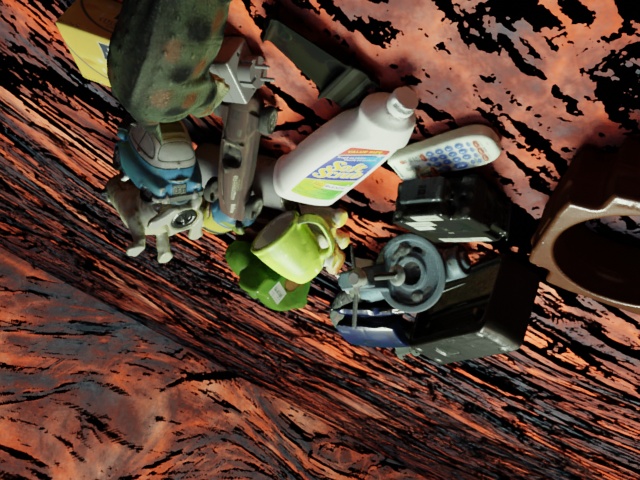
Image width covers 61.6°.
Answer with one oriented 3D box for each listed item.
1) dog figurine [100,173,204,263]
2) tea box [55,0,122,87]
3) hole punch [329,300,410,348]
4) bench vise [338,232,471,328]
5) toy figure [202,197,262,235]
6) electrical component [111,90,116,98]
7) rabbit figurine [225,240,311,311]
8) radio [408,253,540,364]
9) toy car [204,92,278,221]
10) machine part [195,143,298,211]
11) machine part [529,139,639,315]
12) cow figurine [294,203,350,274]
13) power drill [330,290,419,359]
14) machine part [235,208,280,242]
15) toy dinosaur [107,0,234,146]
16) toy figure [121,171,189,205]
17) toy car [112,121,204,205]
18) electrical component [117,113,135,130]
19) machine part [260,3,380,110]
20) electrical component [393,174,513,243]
[{"bbox_3d":[-0.301,-0.079,0.965,0.191,0.172,0.121,58,-174,26],"label":"dog figurine"},{"bbox_3d":[-0.238,-0.241,0.698,0.170,0.068,0.098,22,155,12],"label":"tea box"},{"bbox_3d":[0.097,0.151,0.949,0.142,0.092,0.115,0,180,28],"label":"hole punch"},{"bbox_3d":[0.102,0.056,0.827,0.224,0.128,0.240,-7,176,39],"label":"bench vise"},{"bbox_3d":[-0.166,-0.051,0.977,0.180,0.082,0.089,-9,135,47],"label":"toy figure"},{"bbox_3d":[-0.262,-0.221,0.791,0.102,0.045,0.078,15,124,17],"label":"electrical component"},{"bbox_3d":[-0.095,0.051,0.979,0.170,0.121,0.159,26,165,41],"label":"rabbit figurine"},{"bbox_3d":[0.236,0.118,0.858,0.073,0.131,0.229,29,155,-9],"label":"radio"},{"bbox_3d":[-0.117,-0.113,0.753,0.089,0.053,0.202,24,123,13],"label":"toy car"},{"bbox_3d":[-0.115,-0.100,0.838,0.243,0.079,0.079,16,153,22],"label":"machine part"},{"bbox_3d":[0.347,-0.005,0.575,0.202,0.087,0.200,21,154,14],"label":"machine part"},{"bbox_3d":[-0.003,-0.001,0.931,0.098,0.068,0.167,23,152,19],"label":"cow figurine"},{"bbox_3d":[0.122,0.166,1.119,0.207,0.086,0.232,25,154,-9],"label":"power drill"},{"bbox_3d":[-0.081,0.011,1.043,0.179,0.056,0.179,21,153,11],"label":"machine part"},{"bbox_3d":[-0.140,-0.193,0.498,0.131,0.192,0.404,35,132,5],"label":"toy dinosaur"},{"bbox_3d":[-0.271,-0.103,0.879,0.155,0.064,0.057,28,170,32],"label":"toy figure"},{"bbox_3d":[-0.230,-0.127,0.774,0.162,0.109,0.102,51,138,35],"label":"toy car"},{"bbox_3d":[-0.285,-0.182,0.878,0.075,0.048,0.119,19,155,13],"label":"electrical component"},{"bbox_3d":[-0.005,-0.199,0.594,0.139,0.039,0.084,34,159,-20],"label":"machine part"},{"bbox_3d":[0.161,-0.039,0.676,0.115,0.058,0.134,-3,162,42],"label":"electrical component"}]
